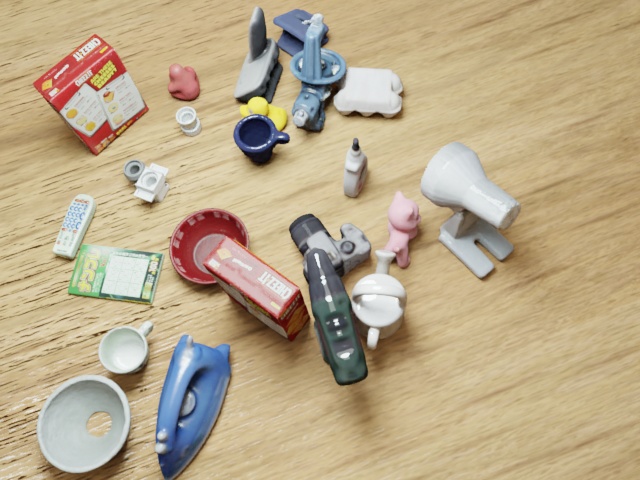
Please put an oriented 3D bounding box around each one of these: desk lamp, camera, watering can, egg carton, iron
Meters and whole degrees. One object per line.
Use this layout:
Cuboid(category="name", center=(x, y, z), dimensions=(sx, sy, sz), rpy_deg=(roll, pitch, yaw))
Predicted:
Cuboid(category="desk lamp", center=(0.286, -0.059, 1.075), dimensions=(0.118, 0.213, 0.203), rpy_deg=(-40, 72, -11))
Cuboid(category="camera", center=(0.010, 0.004, 1.126), dimensions=(0.143, 0.101, 0.136), rpy_deg=(-31, 71, -9))
Cuboid(category="watering can", center=(0.104, 0.104, 1.033), dimensions=(0.101, 0.194, 0.173), rpy_deg=(-12, 69, -1))
Cuboid(category="egg carton", center=(0.107, -0.324, 1.262), dimensions=(0.150, 0.069, 0.107), rpy_deg=(3, 69, 4))
Cuboid(category="iron", center=(-0.245, 0.293, 1.008), dimensions=(0.118, 0.141, 0.258), rpy_deg=(11, 70, 7))

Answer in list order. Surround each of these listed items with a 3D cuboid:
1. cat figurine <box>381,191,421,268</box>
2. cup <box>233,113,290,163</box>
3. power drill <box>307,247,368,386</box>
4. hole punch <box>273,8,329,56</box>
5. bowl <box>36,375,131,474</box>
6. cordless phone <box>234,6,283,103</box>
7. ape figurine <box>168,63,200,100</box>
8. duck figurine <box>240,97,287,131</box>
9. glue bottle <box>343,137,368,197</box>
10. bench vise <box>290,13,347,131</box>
Cuboid(category="cat figurine", center=(0.159, -0.025, 1.120), dimensions=(0.067, 0.118, 0.128), rpy_deg=(12, 70, 8))
Cuboid(category="cup", center=(-0.118, -0.205, 1.215), dimensions=(0.117, 0.095, 0.092), rpy_deg=(5, 70, 5))
Cuboid(category="power drill", center=(0.025, 0.147, 1.013), dimensions=(0.075, 0.208, 0.229), rpy_deg=(-17, 69, -3))
Cuboid(category="hole punch", center=(-0.043, -0.487, 1.320), dimensions=(0.108, 0.091, 0.101), rpy_deg=(35, 75, 15))
Cuboid(category="bowl", center=(-0.413, 0.333, 1.037), dimensions=(0.167, 0.075, 0.167), rpy_deg=(-1, 69, 3))
Cuboid(category="cordless phone", center=(-0.144, -0.398, 1.241), dimensions=(0.094, 0.185, 0.147), rpy_deg=(9, 70, 7))
Cuboid(category="ape figurine", center=(-0.311, -0.362, 1.286), dimensions=(0.078, 0.092, 0.076), rpy_deg=(-35, 71, -10))
Cuboid(category="duck figurine", center=(-0.125, -0.277, 1.247), dimensions=(0.104, 0.086, 0.077), rpy_deg=(-4, 69, 1))
Cuboid(category="glue bottle", center=(0.071, -0.154, 1.144), dimensions=(0.037, 0.173, 0.078), rpy_deg=(17, 71, 9))
Cuboid(category="bench vise", center=(-0.004, -0.344, 1.195), dimensions=(0.121, 0.220, 0.207), rpy_deg=(-2, 69, 3))
